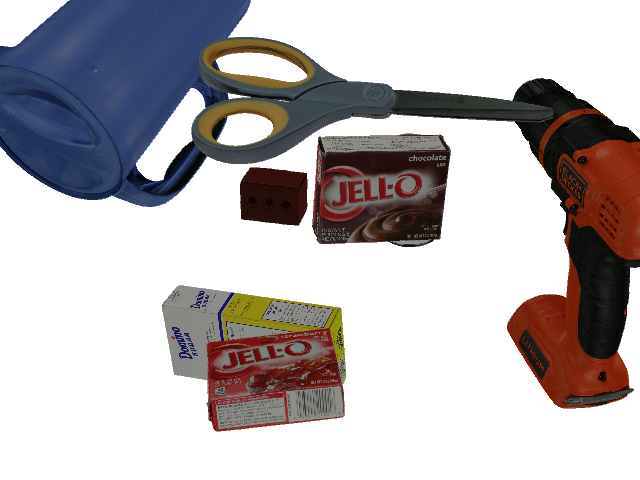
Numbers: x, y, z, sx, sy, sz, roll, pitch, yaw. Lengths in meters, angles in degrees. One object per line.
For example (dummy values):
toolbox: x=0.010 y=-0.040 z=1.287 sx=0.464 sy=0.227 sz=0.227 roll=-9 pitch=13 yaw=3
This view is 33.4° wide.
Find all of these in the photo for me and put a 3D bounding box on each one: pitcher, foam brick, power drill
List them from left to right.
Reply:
pitcher: x=-0.149 y=-0.151 z=0.881 sx=0.145 sy=0.149 sz=0.242 roll=13 pitch=51 yaw=26
foam brick: x=-0.059 y=-0.056 z=1.342 sx=0.078 sy=0.053 sz=0.051 roll=6 pitch=28 yaw=11
power drill: x=0.168 y=0.003 z=0.715 sx=0.057 sy=0.188 sz=0.184 roll=-8 pitch=35 yaw=-11

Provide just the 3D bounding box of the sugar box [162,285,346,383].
sugar box: x=-0.065 y=0.101 z=1.063 sx=0.176 sy=0.093 sz=0.048 roll=9 pitch=35 yaw=19

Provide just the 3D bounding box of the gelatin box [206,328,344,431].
gelatin box: x=-0.032 y=0.092 z=0.721 sx=0.089 sy=0.030 sz=0.073 roll=-6 pitch=26 yaw=-4

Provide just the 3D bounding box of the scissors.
scissors: x=0.016 y=-0.065 z=0.585 sx=0.202 sy=0.096 sz=0.016 roll=19 pitch=-31 yaw=17

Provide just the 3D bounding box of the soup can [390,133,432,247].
soup can: x=0.095 y=-0.053 z=1.130 sx=0.068 sy=0.102 sz=0.068 roll=-2 pitch=36 yaw=1

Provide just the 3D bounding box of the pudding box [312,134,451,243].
pudding box: x=0.052 y=-0.045 z=0.926 sx=0.113 sy=0.090 sz=0.039 roll=-3 pitch=34 yaw=-9
